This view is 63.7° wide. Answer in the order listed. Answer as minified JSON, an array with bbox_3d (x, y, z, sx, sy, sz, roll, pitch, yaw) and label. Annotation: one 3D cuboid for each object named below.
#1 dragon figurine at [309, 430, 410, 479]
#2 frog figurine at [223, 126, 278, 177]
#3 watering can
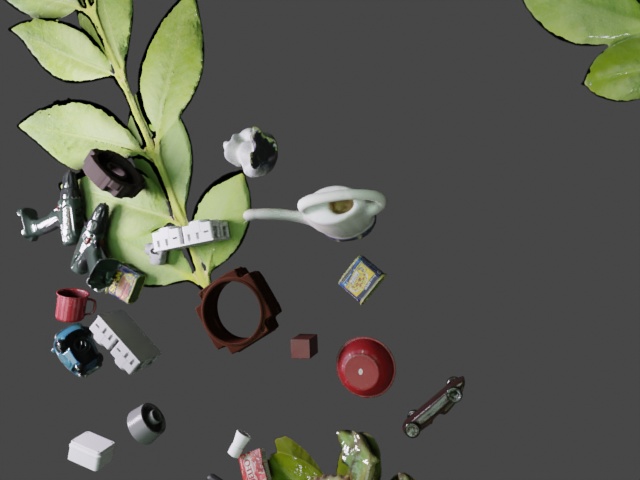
[{"bbox_3d":[0.060,0.617,1.333,0.411,0.120,0.245,11,75,28],"label":"dragon figurine"},{"bbox_3d":[-0.194,-0.239,1.423,0.159,0.124,0.137,-5,99,52],"label":"frog figurine"},{"bbox_3d":[0.004,-0.065,1.288,0.346,0.221,0.106,-8,70,18],"label":"watering can"}]
